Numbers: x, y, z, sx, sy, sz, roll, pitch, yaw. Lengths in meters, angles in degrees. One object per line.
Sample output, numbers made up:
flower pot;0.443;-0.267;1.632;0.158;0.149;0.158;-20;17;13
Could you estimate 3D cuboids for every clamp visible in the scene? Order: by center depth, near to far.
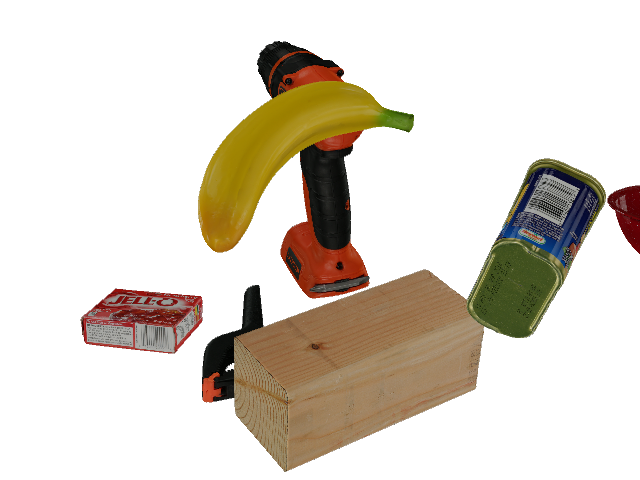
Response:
clamp;-0.050;0.117;1.145;0.165;0.036;0.209;15;28;21

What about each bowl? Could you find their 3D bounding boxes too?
bowl;0.359;-0.010;1.034;0.162;0.055;0.162;0;18;0

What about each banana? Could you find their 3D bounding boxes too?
banana;-0.021;-0.058;0.659;0.070;0.037;0.197;27;43;27

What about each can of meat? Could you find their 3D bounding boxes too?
can of meat;0.148;0.008;0.742;0.057;0.083;0.102;27;-37;11

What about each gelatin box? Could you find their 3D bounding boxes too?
gelatin box;-0.160;0.071;0.962;0.089;0.030;0.073;5;19;13

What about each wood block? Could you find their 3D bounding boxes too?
wood block;0.035;0.109;0.944;0.205;0.090;0.091;-17;37;-28

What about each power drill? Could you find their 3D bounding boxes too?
power drill;-0.009;-0.061;0.880;0.057;0.188;0.184;-12;27;-12
